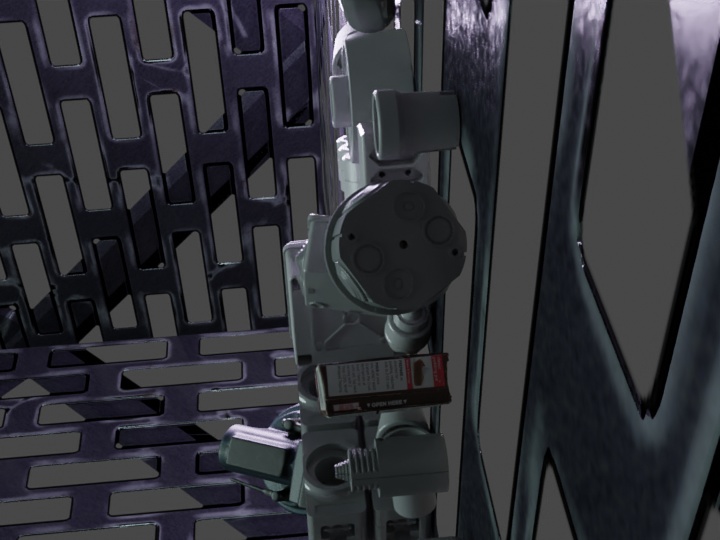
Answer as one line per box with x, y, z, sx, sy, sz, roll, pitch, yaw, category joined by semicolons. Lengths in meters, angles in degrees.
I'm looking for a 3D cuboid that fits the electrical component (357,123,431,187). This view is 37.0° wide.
0.023;-0.067;0.779;0.075;0.047;0.083;-103;9;-69;electrical component

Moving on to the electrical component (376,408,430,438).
0.035;0.115;0.890;0.065;0.044;0.044;-91;0;-48;electrical component

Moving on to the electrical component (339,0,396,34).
0.007;-0.240;0.852;0.077;0.044;0.079;56;-137;-76;electrical component

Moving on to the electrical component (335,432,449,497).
0.022;0.144;0.788;0.043;0.081;0.043;176;90;-87;electrical component

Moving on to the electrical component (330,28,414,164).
0.007;-0.135;0.852;0.108;0.060;0.108;176;90;-87;electrical component

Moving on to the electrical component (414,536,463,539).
0.037;0.231;0.680;0.057;0.078;0.113;86;178;-63;electrical component

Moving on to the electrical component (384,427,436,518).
0.041;0.163;0.850;0.044;0.044;0.065;-100;2;-60;electrical component

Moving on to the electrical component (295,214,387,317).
0.000;0.000;0.848;0.099;0.100;0.048;94;-176;-69;electrical component

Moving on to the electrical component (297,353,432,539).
0.000;0.152;0.963;0.186;0.105;0.060;-98;5;-48;electrical component

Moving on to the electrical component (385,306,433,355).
0.037;0.036;0.795;0.061;0.035;0.035;96;169;-59;electrical component

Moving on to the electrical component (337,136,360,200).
0.009;-0.076;0.971;0.138;0.052;0.073;-105;11;-73;electrical component

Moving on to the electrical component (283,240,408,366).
-0.011;0.027;0.971;0.056;0.109;0.108;-103;9;-52;electrical component

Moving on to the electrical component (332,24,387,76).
0.004;-0.182;0.918;0.047;0.055;0.055;-93;1;-55;electrical component

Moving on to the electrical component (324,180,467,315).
0.021;-0.014;0.628;0.051;0.080;0.080;169;97;-82;electrical component

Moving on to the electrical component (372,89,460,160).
0.032;-0.084;0.618;0.040;0.046;0.040;176;90;-87;electrical component
